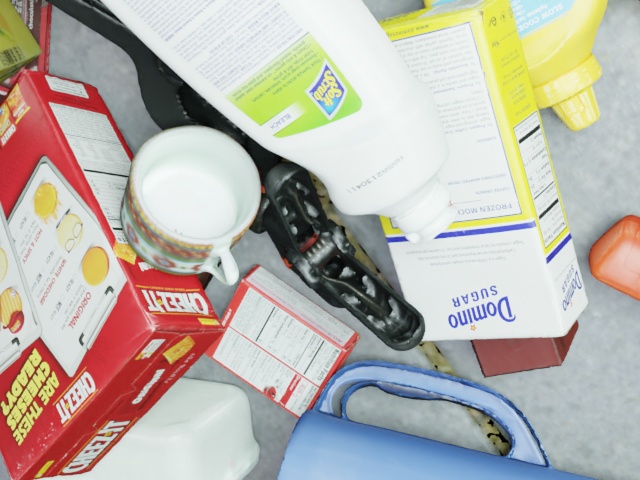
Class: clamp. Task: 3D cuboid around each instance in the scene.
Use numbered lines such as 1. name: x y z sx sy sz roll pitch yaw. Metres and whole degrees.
1. clamp: -0.084 -0.111 0.606 0.165 0.036 0.210 -2 134 24
2. clamp: -0.004 0.001 0.622 0.039 0.172 0.120 -34 105 -11

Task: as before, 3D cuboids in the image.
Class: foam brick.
1. foam brick: 0.115 0.035 0.640 0.051 0.052 0.078 -13 107 30

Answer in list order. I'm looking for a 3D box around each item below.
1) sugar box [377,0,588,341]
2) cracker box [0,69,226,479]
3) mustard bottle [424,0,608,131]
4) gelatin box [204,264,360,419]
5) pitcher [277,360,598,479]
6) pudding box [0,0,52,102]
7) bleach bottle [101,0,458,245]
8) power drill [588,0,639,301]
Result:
1. sugar box: 0.074 -0.034 0.566 0.094 0.048 0.176 -5 112 37
2. cracker box: -0.171 0.023 0.701 0.164 0.071 0.214 -46 60 27
3. mustard bottle: 0.096 -0.144 0.560 0.096 0.058 0.191 -25 101 31
4. gelatin box: -0.027 0.072 0.739 0.089 0.030 0.073 33 122 7
5. pitcher: 0.093 0.182 0.675 0.243 0.145 0.149 8 119 11
6. pudding box: -0.240 -0.146 0.731 0.113 0.039 0.090 20 120 15
7. bleach bottle: -0.028 -0.094 0.510 0.103 0.068 0.250 -30 109 37
8. power drill: 0.212 -0.049 0.551 0.184 0.057 0.188 28 122 11
